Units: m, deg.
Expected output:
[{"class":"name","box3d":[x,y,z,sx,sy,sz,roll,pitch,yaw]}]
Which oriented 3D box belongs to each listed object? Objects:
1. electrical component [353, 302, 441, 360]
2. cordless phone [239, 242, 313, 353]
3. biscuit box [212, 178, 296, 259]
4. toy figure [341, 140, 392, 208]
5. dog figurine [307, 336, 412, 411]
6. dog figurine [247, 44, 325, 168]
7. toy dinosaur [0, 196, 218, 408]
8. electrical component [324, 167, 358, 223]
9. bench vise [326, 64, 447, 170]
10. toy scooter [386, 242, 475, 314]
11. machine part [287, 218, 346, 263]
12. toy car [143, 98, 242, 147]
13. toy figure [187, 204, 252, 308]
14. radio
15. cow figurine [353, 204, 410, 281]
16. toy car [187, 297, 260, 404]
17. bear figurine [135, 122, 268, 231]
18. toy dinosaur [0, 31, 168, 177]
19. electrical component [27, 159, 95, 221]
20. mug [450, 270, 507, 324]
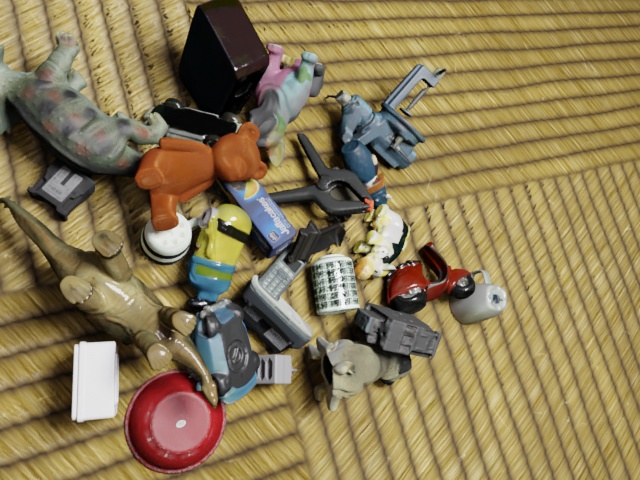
[{"class":"electrical component","box3d":[0.129,0.159,0.955,0.134,0.115,0.058,17,92,-23]},{"class":"cordless phone","box3d":[-0.051,0.097,0.966,0.146,0.089,0.184,44,46,-5]},{"class":"biscuit box","box3d":[-0.126,-0.066,0.968,0.059,0.063,0.203,-35,82,-26]},{"class":"toy figure","box3d":[0.095,-0.128,1.070,0.058,0.064,0.154,-55,129,-28]},{"class":"dog figurine","box3d":[0.090,0.214,0.936,0.191,0.172,0.121,-6,89,-16]},{"class":"dog figurine","box3d":[-0.077,-0.252,1.034,0.109,0.191,0.219,21,97,8]},{"class":"toy dinosaur","box3d":[-0.316,0.075,0.790,0.471,0.198,0.105,45,63,2]},{"class":"electrical component","box3d":[0.032,-0.084,1.060,0.078,0.045,0.102,-36,90,-32]},{"class":"bench vise","box3d":[0.149,-0.267,1.091,0.223,0.129,0.240,40,100,-15]},{"class":"toy scooter","box3d":[0.205,0.069,1.069,0.184,0.075,0.135,-13,58,-12]},{"class":"machine part","box3d":[-0.002,-0.003,0.997,0.039,0.084,0.139,34,30,27]},{"class":"toy car","box3d":[-0.221,-0.197,0.954,0.202,0.056,0.073,16,59,13]},{"class":"toy figure","box3d":[-0.174,0.027,0.908,0.089,0.082,0.180,12,89,-36]},{"class":"radio","box3d":[-0.173,-0.303,0.937,0.073,0.229,0.131,-32,92,-24]},{"class":"cow figurine","box3d":[0.121,0.019,1.051,0.098,0.068,0.167,32,59,-19]},{"class":"toy car","box3d":[-0.172,0.180,0.867,0.109,0.103,0.161,-28,104,-60]},{"class":"bear figurine","box3d":[-0.180,-0.106,0.856,0.196,0.120,0.132,-9,40,-6]},{"class":"toy dinosaur","box3d":[-0.387,-0.180,0.855,0.404,0.131,0.192,39,57,-12]},{"class":"electrical component","box3d":[-0.409,-0.097,0.885,0.075,0.048,0.119,41,66,-8]},{"class":"mug","box3d":[0.329,0.114,1.090,0.081,0.107,0.109,19,72,-18]}]
